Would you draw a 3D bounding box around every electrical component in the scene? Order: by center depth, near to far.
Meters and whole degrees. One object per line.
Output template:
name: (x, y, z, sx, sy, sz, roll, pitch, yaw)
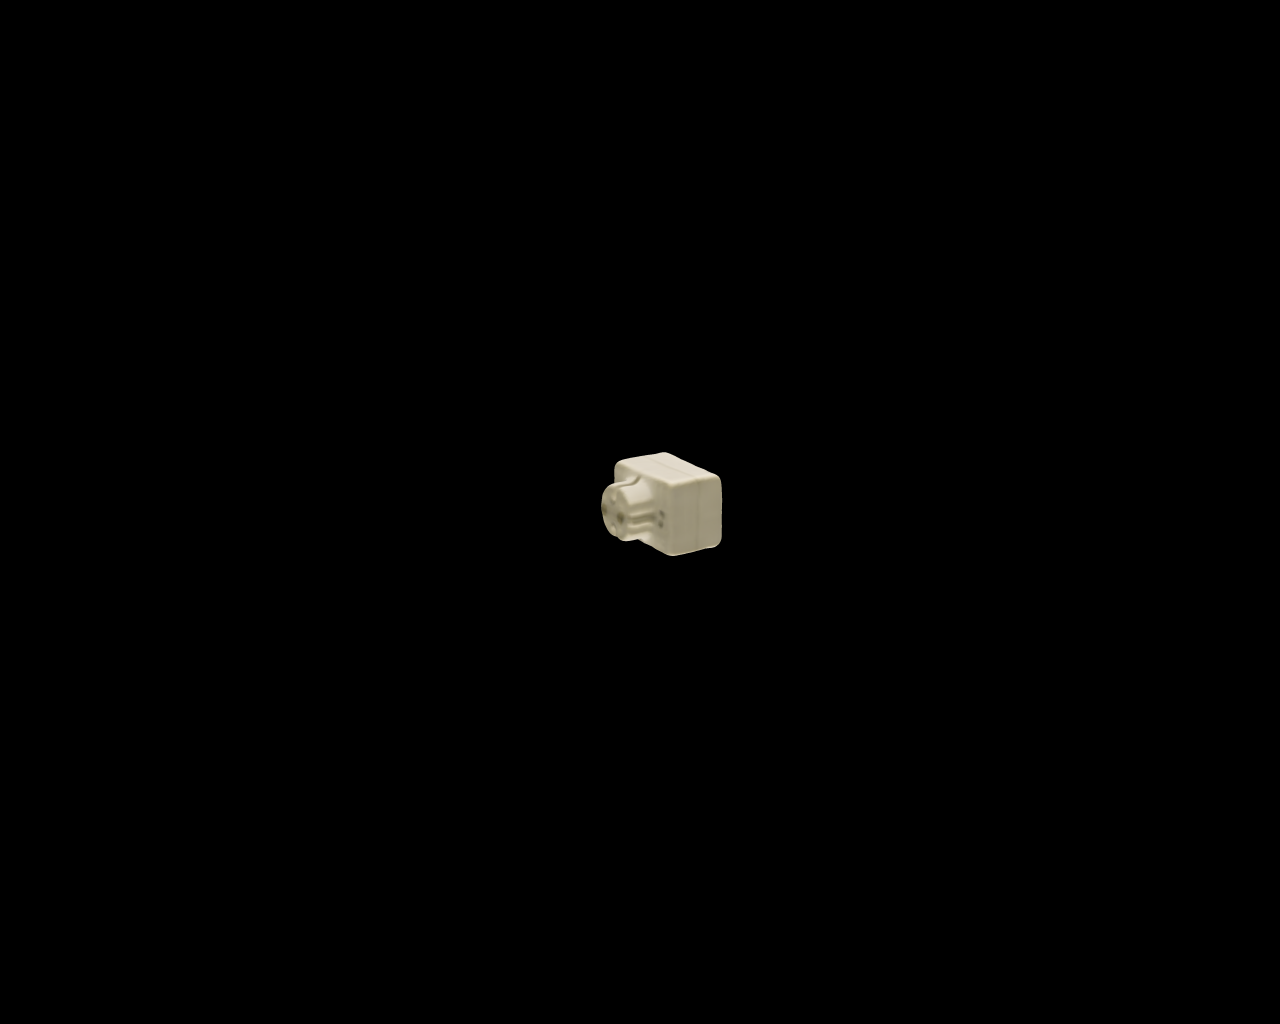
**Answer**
electrical component: (0.001, -0.003, 0.650, 0.077, 0.047, 0.066, -11, 21, -30)
